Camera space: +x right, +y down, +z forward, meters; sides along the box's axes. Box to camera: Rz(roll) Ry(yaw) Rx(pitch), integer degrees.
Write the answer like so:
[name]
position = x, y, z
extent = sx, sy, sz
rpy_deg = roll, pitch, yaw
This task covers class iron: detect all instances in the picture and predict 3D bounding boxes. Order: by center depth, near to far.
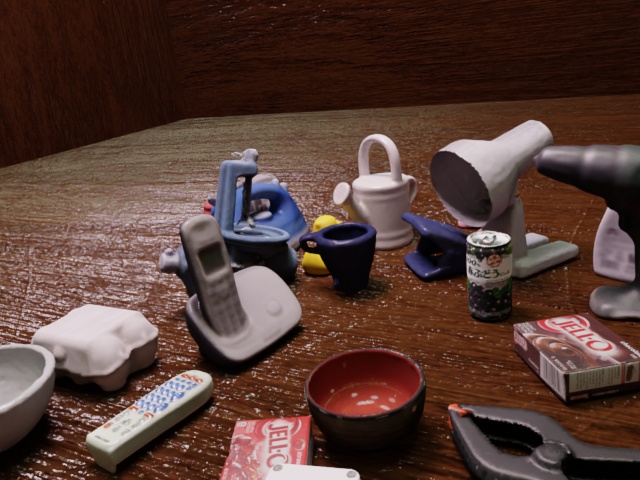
[iron]
position = -0.107, -0.042, 1.034
extent = 0.118, 0.141, 0.259
rpy_deg = 7, 24, 34

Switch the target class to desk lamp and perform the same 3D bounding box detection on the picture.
[desk lamp]
position = 0.269, -0.058, 0.836
extent = 0.204, 0.214, 0.117
rpy_deg = -17, 22, -25

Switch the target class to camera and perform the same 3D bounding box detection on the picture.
[camera]
position = -0.155, -0.087, 1.237
extent = 0.137, 0.101, 0.142
rpy_deg = -22, 24, -35

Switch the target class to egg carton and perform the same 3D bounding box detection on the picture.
[egg carton]
position = -0.282, 0.132, 0.714
extent = 0.150, 0.069, 0.107
rpy_deg = 3, 22, 27

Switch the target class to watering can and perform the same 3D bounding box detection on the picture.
[watering can]
position = 0.103, -0.086, 1.002
extent = 0.100, 0.194, 0.173
rpy_deg = 5, 23, 32

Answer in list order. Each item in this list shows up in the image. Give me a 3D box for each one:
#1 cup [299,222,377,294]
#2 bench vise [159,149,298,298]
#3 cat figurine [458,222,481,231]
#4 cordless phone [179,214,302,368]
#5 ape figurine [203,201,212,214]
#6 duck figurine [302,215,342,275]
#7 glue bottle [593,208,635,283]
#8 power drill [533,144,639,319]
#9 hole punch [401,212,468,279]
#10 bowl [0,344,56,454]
[cup]
position = 0.029, 0.031, 0.851
extent = 0.117, 0.095, 0.092
rpy_deg = -2, 20, 16
[bench vise]
position = -0.131, -0.014, 0.846
extent = 0.121, 0.220, 0.208
rpy_deg = 10, 26, 39
[cat figurine]
position = 0.285, -0.078, 1.031
extent = 0.067, 0.118, 0.127
rpy_deg = -14, 21, -19
[cordless phone]
position = -0.102, 0.048, 0.712
extent = 0.093, 0.185, 0.148
rpy_deg = 7, 24, 36
[ape figurine]
position = -0.209, -0.038, 1.131
extent = 0.077, 0.092, 0.076
rpy_deg = 3, 22, 27
[duck figurine]
position = 0.009, 0.003, 0.948
extent = 0.077, 0.086, 0.105
rpy_deg = 7, 24, 35
[glue bottle]
position = 0.411, -0.029, 0.766
extent = 0.037, 0.173, 0.077
rpy_deg = -21, 24, -34
[power drill]
position = 0.374, -0.012, 0.678
extent = 0.229, 0.208, 0.076
rpy_deg = 1, 21, 21
[hole punch]
position = 0.184, -0.001, 0.890
extent = 0.101, 0.091, 0.108
rpy_deg = -11, 20, -10
[bowl]
position = -0.355, 0.181, 0.596
extent = 0.167, 0.075, 0.167
rpy_deg = -6, 20, 3
